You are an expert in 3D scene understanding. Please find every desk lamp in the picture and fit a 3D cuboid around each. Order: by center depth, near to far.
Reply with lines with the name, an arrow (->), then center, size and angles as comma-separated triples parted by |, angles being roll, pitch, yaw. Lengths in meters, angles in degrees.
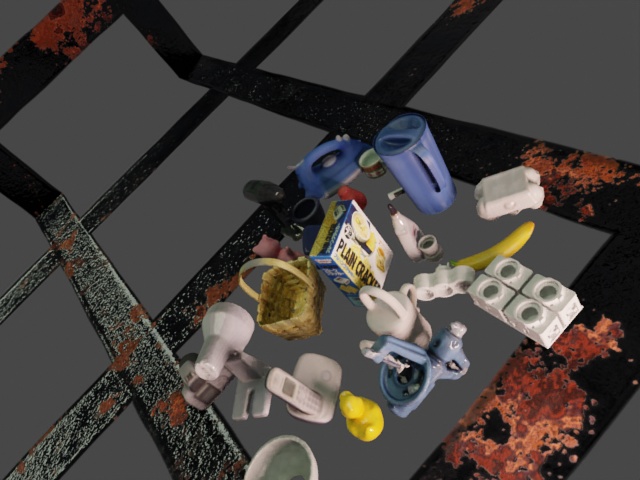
desk lamp -> -0.198, 0.277, 1.318 | 0.117, 0.214, 0.203 | -19, 44, 25

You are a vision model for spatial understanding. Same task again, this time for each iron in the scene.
iron -> 0.033, -0.232, 1.665 | 0.258, 0.142, 0.118 | -36, 39, 5

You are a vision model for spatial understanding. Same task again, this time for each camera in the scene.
camera -> -0.300, 0.327, 1.443 | 0.143, 0.101, 0.136 | -46, 39, -7

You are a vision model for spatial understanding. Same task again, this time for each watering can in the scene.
watering can -> 0.144, 0.161, 1.167 | 0.100, 0.195, 0.173 | -11, 48, 32

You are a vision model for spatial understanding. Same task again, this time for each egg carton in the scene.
egg carton -> 0.423, -0.102, 1.288 | 0.150, 0.070, 0.107 | -19, 44, 25

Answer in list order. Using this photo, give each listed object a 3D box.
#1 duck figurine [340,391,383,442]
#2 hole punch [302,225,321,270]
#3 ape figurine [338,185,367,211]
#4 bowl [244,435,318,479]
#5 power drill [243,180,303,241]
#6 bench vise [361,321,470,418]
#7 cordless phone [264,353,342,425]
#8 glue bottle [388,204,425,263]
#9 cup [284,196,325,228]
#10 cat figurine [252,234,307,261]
duck figurine -> 0.074, 0.344, 1.139 | 0.077, 0.086, 0.104 | -40, 39, 1
hole punch -> 0.014, 0.005, 1.500 | 0.101, 0.091, 0.108 | -22, 43, 21
ape figurine -> 0.080, -0.114, 1.558 | 0.076, 0.092, 0.078 | -17, 45, 26
bowl -> -0.065, 0.480, 1.132 | 0.167, 0.075, 0.167 | -22, 43, 22
power drill -> -0.117, -0.091, 1.601 | 0.228, 0.209, 0.076 | 24, 71, 48
bench vise -> 0.171, 0.213, 1.076 | 0.121, 0.220, 0.207 | 21, 68, 47
cordless phone -> -0.038, 0.291, 1.199 | 0.094, 0.186, 0.147 | -13, 47, 30
glue bottle -> 0.195, -0.025, 1.316 | 0.037, 0.174, 0.078 | -16, 45, 27
cup -> -0.032, -0.054, 1.589 | 0.117, 0.095, 0.091 | -23, 42, 20
cat figurine -> -0.116, 0.031, 1.559 | 0.127, 0.118, 0.067 | 6, 58, 42
